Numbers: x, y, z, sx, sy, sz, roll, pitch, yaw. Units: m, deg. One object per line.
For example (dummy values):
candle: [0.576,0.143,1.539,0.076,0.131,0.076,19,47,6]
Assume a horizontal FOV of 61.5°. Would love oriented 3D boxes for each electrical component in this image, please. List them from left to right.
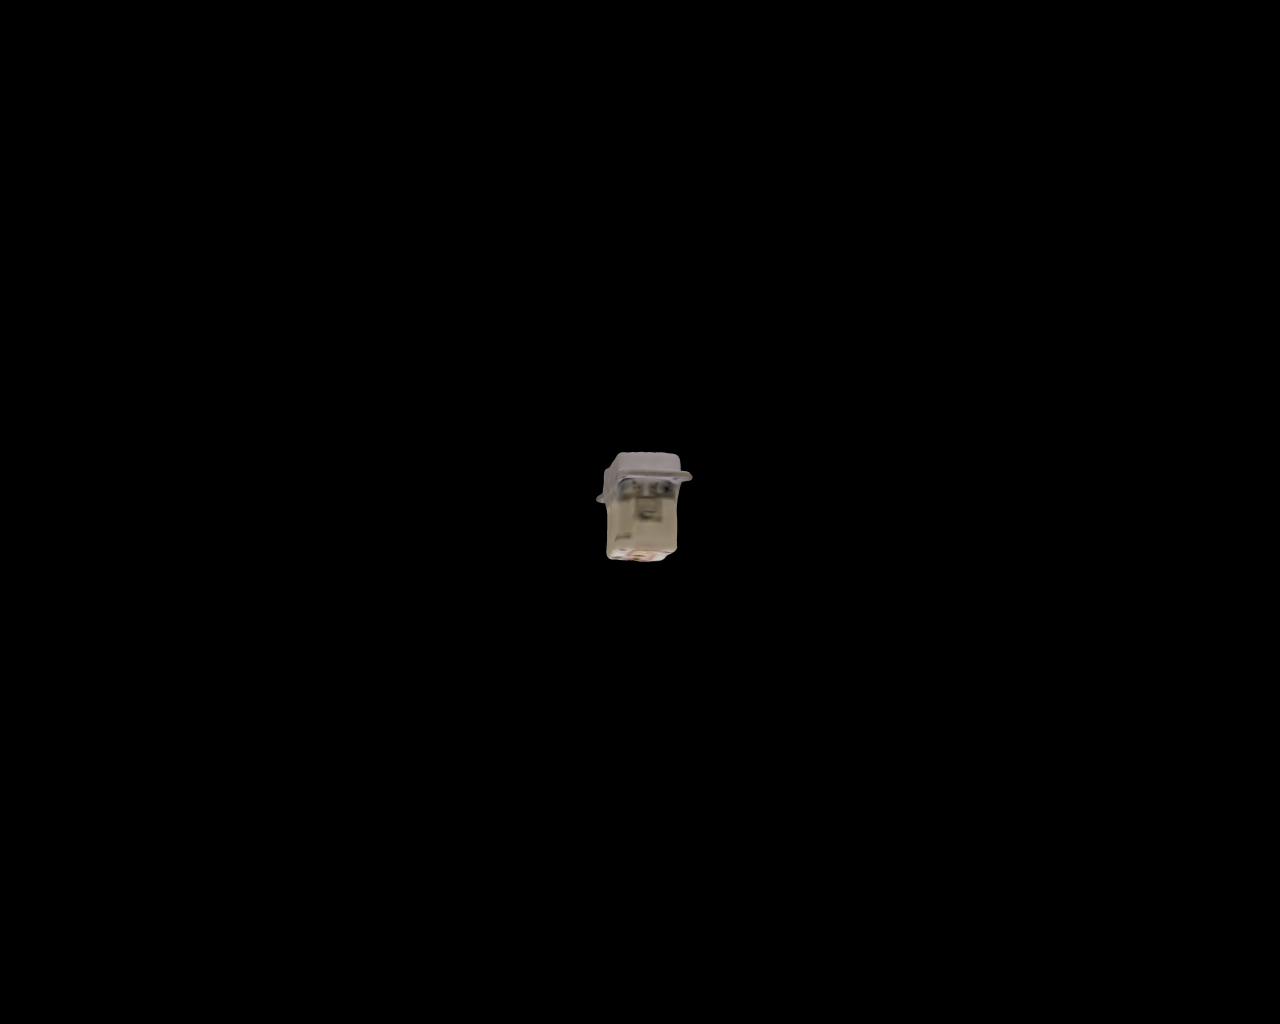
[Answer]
electrical component: [0.001,-0.003,0.650,0.042,0.064,0.081,2,-12,-11]
